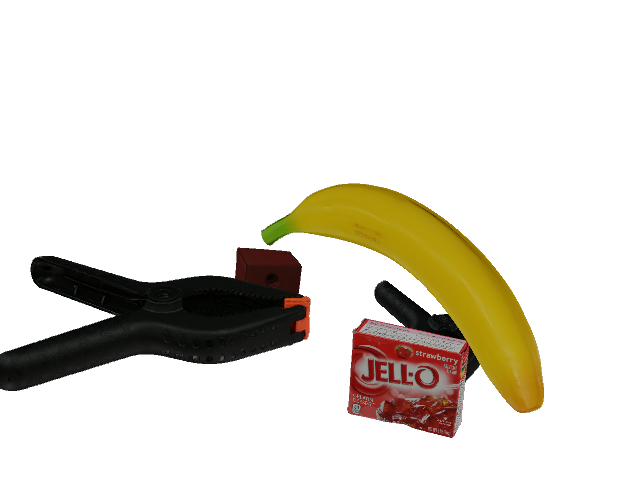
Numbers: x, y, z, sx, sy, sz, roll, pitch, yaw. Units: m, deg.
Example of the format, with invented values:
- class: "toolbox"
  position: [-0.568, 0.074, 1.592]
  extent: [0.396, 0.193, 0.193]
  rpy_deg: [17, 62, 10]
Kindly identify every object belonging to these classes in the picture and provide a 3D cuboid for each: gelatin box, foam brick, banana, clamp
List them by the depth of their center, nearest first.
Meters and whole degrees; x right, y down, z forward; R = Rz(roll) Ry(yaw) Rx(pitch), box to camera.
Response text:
- class: "banana"
  position: [0.058, 0.019, 0.618]
  extent: [0.198, 0.070, 0.037]
  rpy_deg: [33, 16, 25]
- class: "clamp"
  position: [-0.114, 0.048, 0.738]
  extent: [0.209, 0.036, 0.164]
  rpy_deg: [-2, 25, -11]
- class: "gelatin box"
  position: [0.067, 0.106, 0.828]
  extent: [0.089, 0.073, 0.030]
  rpy_deg: [11, 22, 19]
- class: "foam brick"
  position: [-0.051, 0.051, 0.980]
  extent: [0.053, 0.078, 0.051]
  rpy_deg: [2, 14, -15]
- class: "clamp"
  position: [0.131, 0.090, 1.081]
  extent: [0.120, 0.039, 0.171]
  rpy_deg: [-7, 34, -9]
